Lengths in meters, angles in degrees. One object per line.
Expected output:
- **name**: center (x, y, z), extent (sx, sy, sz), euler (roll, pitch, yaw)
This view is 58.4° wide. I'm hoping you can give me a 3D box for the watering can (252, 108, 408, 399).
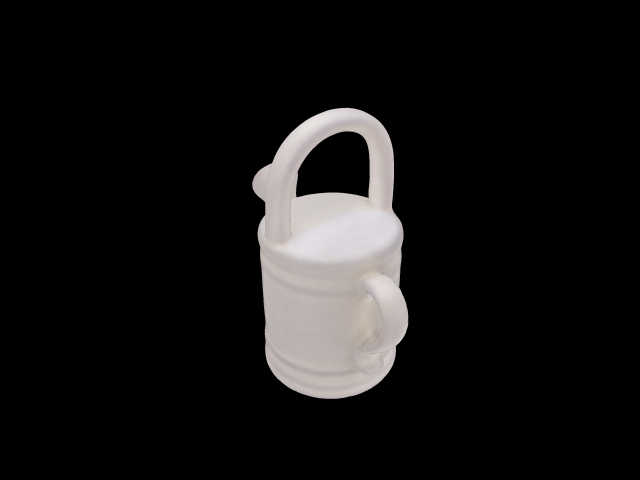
- **watering can**: center (0.002, 0.002, 0.399), extent (0.172, 0.194, 0.101), euler (22, 38, 33)
